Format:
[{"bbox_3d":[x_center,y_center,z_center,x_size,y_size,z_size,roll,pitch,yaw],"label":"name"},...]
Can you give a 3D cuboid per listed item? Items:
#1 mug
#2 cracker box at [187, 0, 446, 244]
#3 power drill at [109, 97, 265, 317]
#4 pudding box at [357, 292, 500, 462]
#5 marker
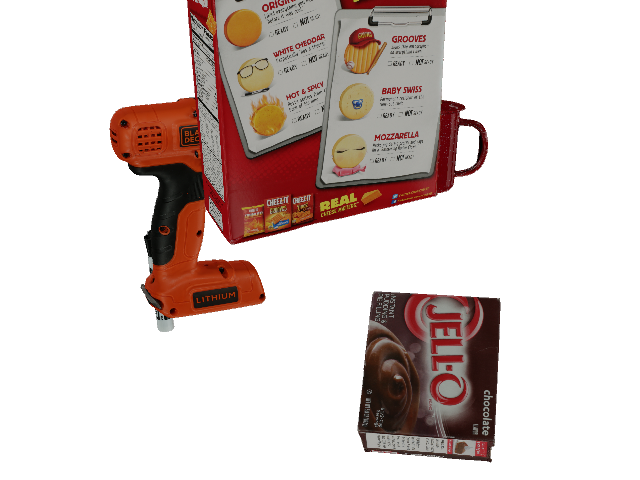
[{"bbox_3d":[0.103,-0.091,1.030,0.117,0.081,0.093,4,15,6],"label":"mug"},{"bbox_3d":[-0.002,-0.119,0.719,0.164,0.214,0.072,-14,33,-20],"label":"cracker box"},{"bbox_3d":[-0.087,-0.035,0.921,0.184,0.188,0.057,-8,21,-23],"label":"power drill"},{"bbox_3d":[0.076,0.091,0.729,0.090,0.113,0.039,2,-33,9],"label":"pudding box"},{"bbox_3d":[-0.180,0.045,1.189,0.020,0.121,0.020,-4,24,2],"label":"marker"}]
